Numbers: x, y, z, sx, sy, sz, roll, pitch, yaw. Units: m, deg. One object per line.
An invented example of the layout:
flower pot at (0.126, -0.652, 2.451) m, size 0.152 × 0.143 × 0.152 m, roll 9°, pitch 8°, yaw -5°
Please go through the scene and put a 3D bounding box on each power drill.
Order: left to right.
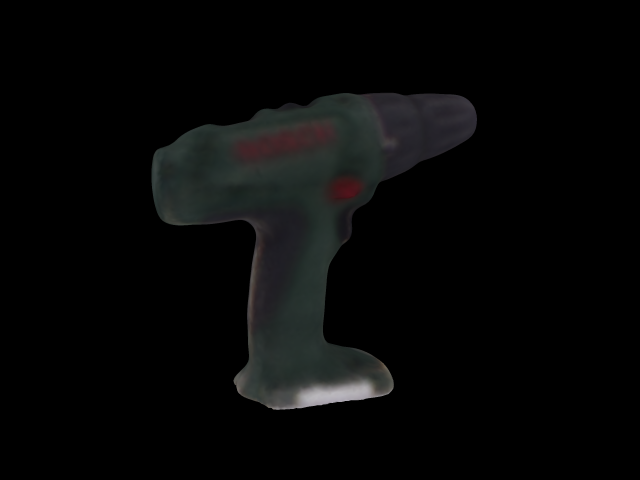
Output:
power drill at (0.004, 0.001, 0.400) m, size 0.230 × 0.208 × 0.075 m, roll -2°, pitch 7°, yaw -18°
